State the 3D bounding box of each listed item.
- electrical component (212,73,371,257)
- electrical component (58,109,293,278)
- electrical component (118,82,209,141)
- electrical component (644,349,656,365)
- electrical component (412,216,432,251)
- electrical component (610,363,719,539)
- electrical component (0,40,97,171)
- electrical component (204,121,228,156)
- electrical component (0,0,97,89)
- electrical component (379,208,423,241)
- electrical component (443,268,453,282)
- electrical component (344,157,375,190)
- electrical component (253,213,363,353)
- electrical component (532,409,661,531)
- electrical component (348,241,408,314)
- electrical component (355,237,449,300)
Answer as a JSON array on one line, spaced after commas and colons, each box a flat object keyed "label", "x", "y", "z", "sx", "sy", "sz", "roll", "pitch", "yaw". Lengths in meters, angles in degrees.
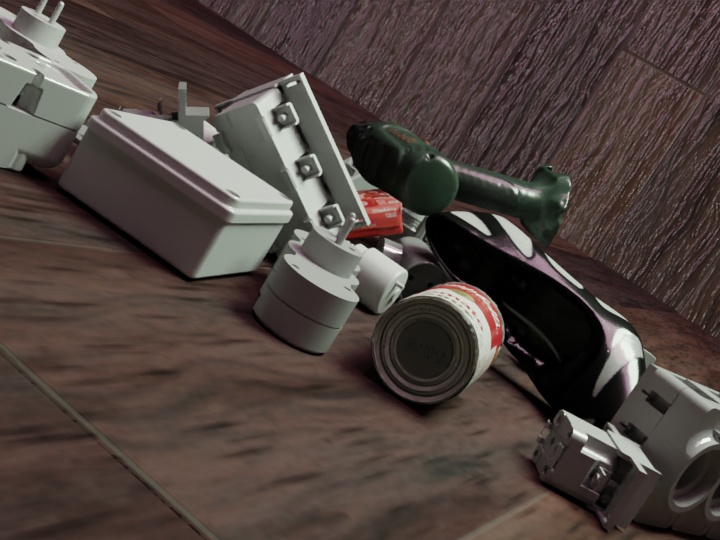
[{"label": "electrical component", "x": -0.055, "y": -0.072, "z": 0.787, "sx": 0.121, "sy": 0.079, "sz": 0.063, "roll": 65, "pitch": 32, "yaw": -17}, {"label": "electrical component", "x": -0.112, "y": -0.047, "z": 0.674, "sx": 0.109, "sy": 0.056, "sz": 0.109, "roll": 34, "pitch": 11, "yaw": 12}, {"label": "electrical component", "x": -0.138, "y": -0.090, "z": 0.755, "sx": 0.064, "sy": 0.081, "sz": 0.042, "roll": 0, "pitch": 16, "yaw": -9}, {"label": "electrical component", "x": 0.229, "y": 0.080, "z": 1.039, "sx": 0.099, "sy": 0.064, "sz": 0.099, "roll": 31, "pitch": 10, "yaw": -6}, {"label": "electrical component", "x": 0.124, "y": 0.010, "z": 1.065, "sx": 0.150, "sy": 0.061, "sz": 0.089, "roll": 36, "pitch": 11, "yaw": 23}, {"label": "electrical component", "x": 0.235, "y": 0.132, "z": 0.744, "sx": 0.150, "sy": 0.089, "sz": 0.062, "roll": 22, "pitch": 14, "yaw": -43}, {"label": "electrical component", "x": -0.210, "y": -0.098, "z": 0.622, "sx": 0.054, "sy": 0.059, "sz": 0.095, "roll": 40, "pitch": 13, "yaw": 37}, {"label": "electrical component", "x": -0.095, "y": -0.076, "z": 0.865, "sx": 0.074, "sy": 0.052, "sz": 0.138, "roll": 37, "pitch": 12, "yaw": 25}, {"label": "electrical component", "x": -0.253, "y": -0.179, "z": 0.834, "sx": 0.138, "sy": 0.073, "sz": 0.052, "roll": 37, "pitch": 12, "yaw": 29}, {"label": "electrical component", "x": 0.051, "y": -0.046, "z": 1.116, "sx": 0.043, "sy": 0.062, "sz": 0.043, "roll": 31, "pitch": 10, "yaw": -6}, {"label": "electrical component", "x": 0.111, "y": 0.036, "z": 0.954, "sx": 0.083, "sy": 0.047, "sz": 0.076, "roll": 23, "pitch": 14, "yaw": -39}, {"label": "electrical component", "x": 0.016, "y": -0.095, "z": 1.242, "sx": 0.047, "sy": 0.083, "sz": 0.075, "roll": 46, "pitch": -21, "yaw": 53}, {"label": "electrical component", "x": -0.023, "y": -0.003, "z": 0.678, "sx": 0.052, "sy": 0.073, "sz": 0.138, "roll": 31, "pitch": 10, "yaw": -6}, {"label": "electrical component", "x": 0.144, "y": 0.121, "z": 0.669, "sx": 0.064, "sy": 0.042, "sz": 0.081, "roll": 27, "pitch": 10, "yaw": -7}, {"label": "electrical component", "x": 0.000, "y": 0.000, "z": 0.820, "sx": 0.078, "sy": 0.040, "sz": 0.040, "roll": 35, "pitch": 11, "yaw": 17}, {"label": "electrical component", "x": 0.032, "y": -0.004, "z": 0.921, "sx": 0.079, "sy": 0.043, "sz": 0.077, "roll": 21, "pitch": 14, "yaw": -14}]
